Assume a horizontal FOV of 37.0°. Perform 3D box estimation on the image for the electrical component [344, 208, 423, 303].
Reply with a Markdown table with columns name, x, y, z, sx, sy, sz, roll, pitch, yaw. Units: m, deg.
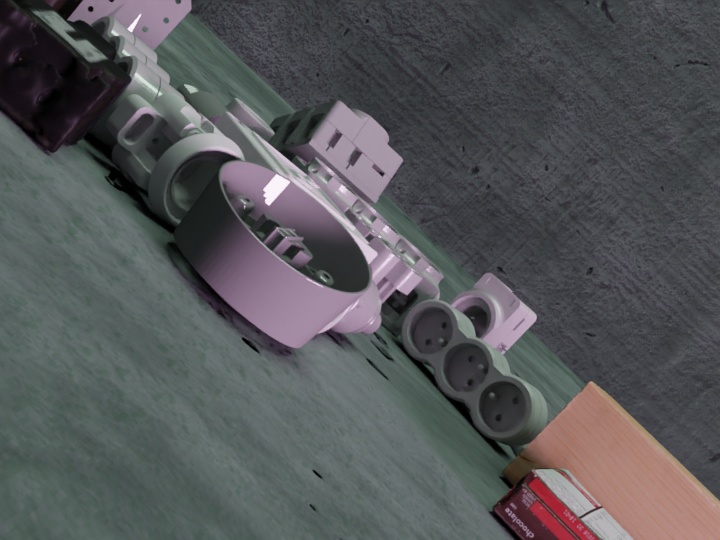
| name | x | y | z | sx | sy | sz | roll | pitch | yaw |
| --- | --- | --- | --- | --- | --- | --- | --- | --- | --- |
| electrical component | 0.000 | 0.000 | 0.818 | 0.078 | 0.057 | 0.058 | 46 | 7 | 26 |

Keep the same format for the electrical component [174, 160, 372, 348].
| name | x | y | z | sx | sy | sz | roll | pitch | yaw |
| --- | --- | --- | --- | --- | --- | --- | --- | --- | --- |
| electrical component | -0.045 | -0.009 | 0.559 | 0.099 | 0.064 | 0.099 | 43 | 6 | -6 |

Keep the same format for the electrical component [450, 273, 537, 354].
| name | x | y | z | sx | sy | sz | roll | pitch | yaw |
| --- | --- | --- | --- | --- | --- | --- | --- | --- | --- |
| electrical component | 0.112 | 0.053 | 1.012 | 0.050 | 0.089 | 0.056 | 47 | 7 | 33 |

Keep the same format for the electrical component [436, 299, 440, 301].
| name | x | y | z | sx | sy | sz | roll | pitch | yaw |
| --- | --- | --- | --- | --- | --- | --- | --- | --- | --- |
| electrical component | 0.062 | 0.049 | 0.940 | 0.043 | 0.043 | 0.062 | 43 | 7 | -1 |

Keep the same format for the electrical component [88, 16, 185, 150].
| name | x | y | z | sx | sy | sz | roll | pitch | yaw |
| --- | --- | --- | --- | --- | --- | --- | --- | --- | --- |
| electrical component | -0.138 | -0.104 | 0.674 | 0.074 | 0.052 | 0.138 | 39 | 8 | -34 |

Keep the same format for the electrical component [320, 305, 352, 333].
| name | x | y | z | sx | sy | sz | roll | pitch | yaw |
| --- | --- | --- | --- | --- | --- | --- | --- | --- | --- |
| electrical component | -0.034 | 0.005 | 0.644 | 0.062 | 0.048 | 0.048 | 37 | 4 | 15 |

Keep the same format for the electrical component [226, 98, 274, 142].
| name | x | y | z | sx | sy | sz | roll | pitch | yaw |
| --- | --- | --- | --- | --- | --- | --- | --- | --- | --- |
| electrical component | -0.113 | -0.126 | 1.001 | 0.055 | 0.047 | 0.055 | 42 | 6 | -6 |

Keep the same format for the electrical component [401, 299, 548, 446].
| name | x | y | z | sx | sy | sz | roll | pitch | yaw |
| --- | --- | --- | --- | --- | --- | --- | --- | --- | --- |
| electrical component | 0.097 | 0.086 | 0.870 | 0.138 | 0.052 | 0.074 | 47 | 7 | 28 |

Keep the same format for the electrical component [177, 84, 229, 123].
| name | x | y | z | sx | sy | sz | roll | pitch | yaw |
| --- | --- | --- | --- | --- | --- | --- | --- | --- | --- |
| electrical component | -0.131 | -0.125 | 0.896 | 0.043 | 0.043 | 0.081 | 38 | 8 | -41 |

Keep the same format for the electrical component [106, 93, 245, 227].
| name | x | y | z | sx | sy | sz | roll | pitch | yaw |
| --- | --- | --- | --- | --- | --- | --- | --- | --- | --- |
| electrical component | -0.097 | -0.057 | 0.597 | 0.078 | 0.058 | 0.057 | 38 | 5 | -47 |

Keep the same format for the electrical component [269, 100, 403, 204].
| name | x | y | z | sx | sy | sz | roll | pitch | yaw |
| --- | --- | --- | --- | --- | --- | --- | --- | --- | --- |
| electrical component | -0.036 | -0.113 | 1.066 | 0.089 | 0.061 | 0.150 | 41 | -18 | -23 |

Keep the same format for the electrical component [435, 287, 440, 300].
| name | x | y | z | sx | sy | sz | roll | pitch | yaw |
| --- | --- | --- | --- | --- | --- | --- | --- | --- | --- |
| electrical component | 0.064 | 0.025 | 1.127 | 0.040 | 0.040 | 0.078 | 44 | 6 | 13 |

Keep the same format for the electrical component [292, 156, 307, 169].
| name | x | y | z | sx | sy | sz | roll | pitch | yaw |
| --- | --- | --- | --- | --- | --- | --- | --- | --- | --- |
| electrical component | -0.054 | -0.070 | 0.993 | 0.055 | 0.047 | 0.055 | 43 | 6 | -6 |

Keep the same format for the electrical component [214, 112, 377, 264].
| name | x | y | z | sx | sy | sz | roll | pitch | yaw |
| --- | --- | --- | --- | --- | --- | --- | --- | --- | --- |
| electrical component | -0.057 | -0.042 | 0.741 | 0.109 | 0.056 | 0.108 | 38 | 8 | -41 |

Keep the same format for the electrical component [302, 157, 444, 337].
| name | x | y | z | sx | sy | sz | roll | pitch | yaw |
| --- | --- | --- | --- | --- | --- | --- | --- | --- | --- |
| electrical component | -0.004 | -0.023 | 0.927 | 0.150 | 0.061 | 0.089 | 42 | 6 | -9 |

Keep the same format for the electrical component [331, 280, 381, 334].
| name | x | y | z | sx | sy | sz | roll | pitch | yaw |
| --- | --- | --- | --- | --- | --- | --- | --- | --- | --- |
| electrical component | -0.007 | 0.021 | 0.697 | 0.048 | 0.048 | 0.062 | 48 | 1 | 39 |
